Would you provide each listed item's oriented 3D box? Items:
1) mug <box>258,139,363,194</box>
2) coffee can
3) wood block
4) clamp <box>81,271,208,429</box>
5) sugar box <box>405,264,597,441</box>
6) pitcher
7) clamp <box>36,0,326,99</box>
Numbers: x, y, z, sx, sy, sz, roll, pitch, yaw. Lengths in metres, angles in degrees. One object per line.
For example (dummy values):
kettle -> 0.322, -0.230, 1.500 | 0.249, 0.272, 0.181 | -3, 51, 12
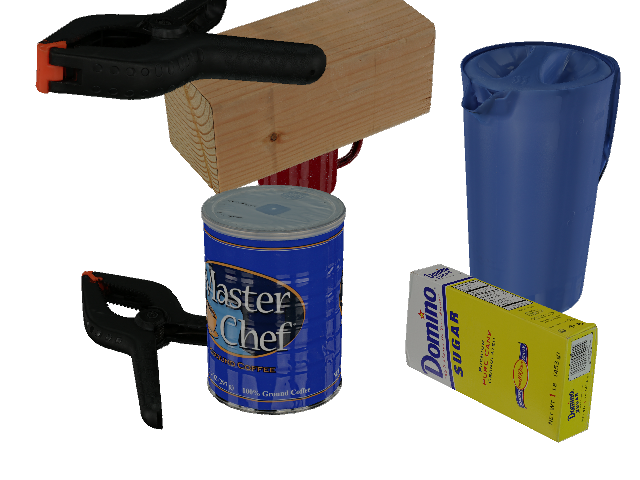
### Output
mug -> -0.012, -0.092, 1.080 | 0.117, 0.081, 0.093 | -14, 40, -20
coffee can -> -0.034, 0.041, 0.781 | 0.103, 0.140, 0.103 | 1, 21, 0
wood block -> -0.016, -0.128, 0.874 | 0.205, 0.091, 0.090 | -23, 47, -23
clamp -> -0.146, 0.082, 1.001 | 0.164, 0.036, 0.210 | -22, 42, -35
sugar box -> 0.145, 0.089, 0.891 | 0.048, 0.093, 0.176 | -14, 23, -39
pitcher -> 0.204, -0.057, 0.994 | 0.149, 0.243, 0.145 | 1, 29, 7
clamp -> -0.095, -0.120, 0.645 | 0.171, 0.039, 0.120 | -9, 30, -31
